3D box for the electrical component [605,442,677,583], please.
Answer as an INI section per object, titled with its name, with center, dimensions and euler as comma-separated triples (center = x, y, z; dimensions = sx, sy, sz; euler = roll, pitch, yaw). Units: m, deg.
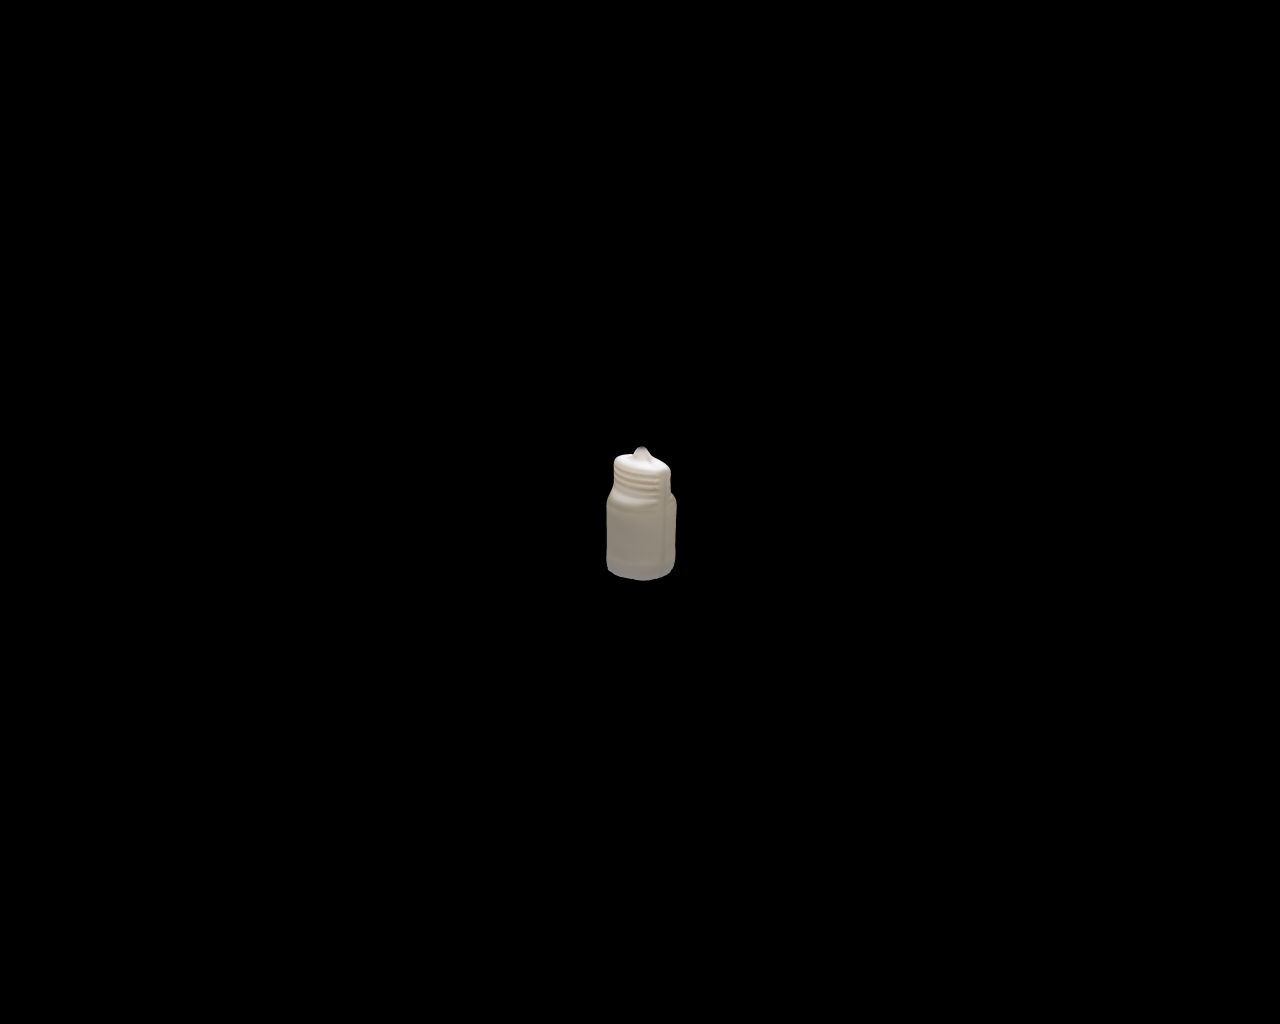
[electrical component]
center = 0.001, -0.003, 0.650
dimensions = 0.043, 0.080, 0.043
euler = 0, 21, 0
